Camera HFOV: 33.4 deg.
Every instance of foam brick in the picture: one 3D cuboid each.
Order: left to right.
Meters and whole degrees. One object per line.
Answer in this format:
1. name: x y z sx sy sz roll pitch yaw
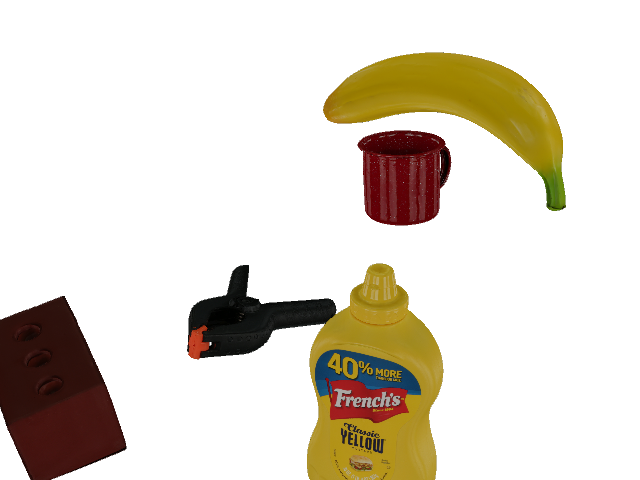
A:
1. foam brick: -0.144 0.079 0.568 0.053 0.051 0.078 -22 42 -17

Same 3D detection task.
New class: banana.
1. banana: 0.077 -0.082 0.657 0.198 0.069 0.037 28 7 42

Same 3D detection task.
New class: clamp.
1. clamp: -0.078 0.068 1.035 0.120 0.039 0.171 19 22 35

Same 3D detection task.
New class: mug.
1. mug: 0.097 -0.070 1.156 0.117 0.081 0.093 -20 28 -37

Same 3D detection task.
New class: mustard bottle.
1. mustard bottle: 0.040 0.104 0.774 0.096 0.192 0.058 12 29 20
